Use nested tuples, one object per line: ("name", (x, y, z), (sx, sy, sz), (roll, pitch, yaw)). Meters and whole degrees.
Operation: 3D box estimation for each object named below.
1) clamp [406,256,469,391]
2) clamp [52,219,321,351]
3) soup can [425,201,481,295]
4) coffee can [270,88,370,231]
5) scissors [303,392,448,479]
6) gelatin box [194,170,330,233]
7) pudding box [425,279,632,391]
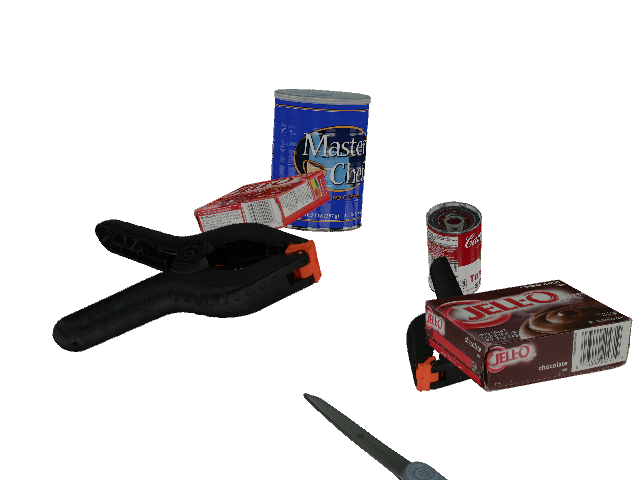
("clamp", (0.134, 0.076, 0.998), (0.165, 0.036, 0.209), (19, 32, 34))
("clamp", (-0.089, 0.028, 0.690), (0.172, 0.039, 0.120), (-2, 44, 19))
("soup can", (0.166, 0.013, 1.324), (0.068, 0.102, 0.068), (-4, 34, 2))
("coffee can", (-0.002, -0.088, 1.146), (0.103, 0.140, 0.103), (3, 12, -1))
("scissors", (0.073, 0.126, 0.549), (0.096, 0.016, 0.202), (-4, 25, -24))
("gelatin box", (-0.049, -0.030, 0.888), (0.089, 0.030, 0.073), (-8, 15, 36))
("pudding box", (0.140, 0.063, 0.734), (0.113, 0.039, 0.090), (-6, 18, -20))
